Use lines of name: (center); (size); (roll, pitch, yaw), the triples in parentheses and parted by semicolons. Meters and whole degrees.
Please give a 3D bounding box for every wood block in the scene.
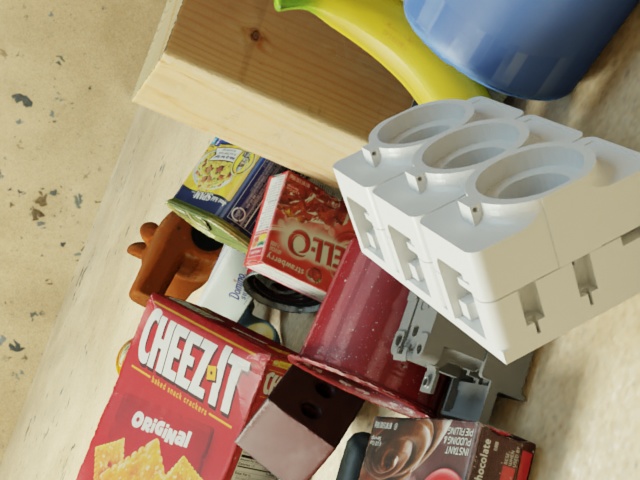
wood block: (-0.011, -0.107, 0.738); (0.090, 0.206, 0.090); (-30, 40, 63)

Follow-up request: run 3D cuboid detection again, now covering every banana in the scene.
banana: (0.060, -0.082, 0.611); (0.069, 0.198, 0.037); (-40, -8, -11)

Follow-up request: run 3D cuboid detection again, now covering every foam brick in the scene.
foam brick: (-0.008, 0.109, 0.682); (0.051, 0.053, 0.078); (-54, -2, 37)

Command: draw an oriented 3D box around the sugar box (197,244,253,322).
sugar box: (-0.056, -0.009, 0.976); (0.093, 0.048, 0.176); (-57, 11, 34)

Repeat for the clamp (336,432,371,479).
clamp: (-0.011, 0.234, 0.609); (0.165, 0.036, 0.210); (-53, 23, 41)

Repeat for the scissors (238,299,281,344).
scissors: (-0.056, 0.064, 0.962); (0.096, 0.016, 0.201); (-2, 31, 29)

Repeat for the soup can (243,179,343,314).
soup can: (-0.017, -0.001, 0.856); (0.069, 0.068, 0.102); (-40, 32, 57)

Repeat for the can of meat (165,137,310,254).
can of meat: (-0.062, -0.041, 0.832); (0.102, 0.057, 0.084); (22, 76, 53)

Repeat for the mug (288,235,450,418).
mug: (0.043, 0.051, 0.608); (0.081, 0.093, 0.117); (-66, -19, -11)

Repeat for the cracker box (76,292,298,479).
cracker box: (-0.103, 0.165, 0.811); (0.164, 0.072, 0.214); (20, 89, 47)

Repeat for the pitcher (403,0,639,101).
pitcher: (0.146, -0.198, 0.542); (0.243, 0.149, 0.145); (-61, 33, 32)

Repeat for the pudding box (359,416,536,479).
pudding box: (0.054, 0.136, 0.528); (0.114, 0.039, 0.090); (-21, 49, 67)

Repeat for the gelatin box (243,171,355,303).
gelatin box: (-0.005, 0.001, 0.783); (0.030, 0.089, 0.073); (-12, 57, 54)
